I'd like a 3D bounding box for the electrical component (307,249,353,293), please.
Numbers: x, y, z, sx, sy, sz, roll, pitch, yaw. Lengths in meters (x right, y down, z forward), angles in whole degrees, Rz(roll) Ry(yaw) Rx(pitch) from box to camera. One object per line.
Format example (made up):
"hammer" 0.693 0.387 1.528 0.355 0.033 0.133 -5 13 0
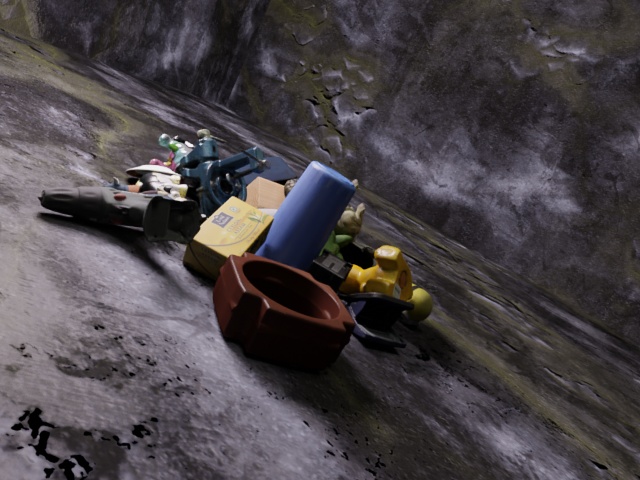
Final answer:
"electrical component" 0.011 0.070 1.065 0.075 0.047 0.119 31 27 12

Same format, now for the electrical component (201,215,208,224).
"electrical component" -0.233 -0.016 1.084 0.078 0.045 0.102 19 16 -36

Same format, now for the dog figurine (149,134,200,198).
"dog figurine" -0.318 -0.170 1.384 0.219 0.108 0.191 34 12 10

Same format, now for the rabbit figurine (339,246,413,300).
"rabbit figurine" 0.111 0.085 1.178 0.173 0.122 0.162 0 -19 29

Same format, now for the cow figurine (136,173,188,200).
"cow figurine" -0.337 -0.097 1.143 0.098 0.068 0.168 12 16 -30

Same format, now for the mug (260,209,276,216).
"mug" -0.139 -0.030 1.256 0.107 0.080 0.110 4 23 -35

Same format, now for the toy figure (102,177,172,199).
"toy figure" -0.346 -0.070 1.042 0.154 0.058 0.064 20 59 -18

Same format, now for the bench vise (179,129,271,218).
"bench vise" -0.206 -0.157 1.198 0.241 0.223 0.128 -15 -20 37

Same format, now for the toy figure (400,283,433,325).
"toy figure" 0.191 0.126 1.255 0.082 0.089 0.180 11 22 -26

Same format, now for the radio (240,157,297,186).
"radio" -0.186 -0.163 1.485 0.229 0.073 0.131 -12 42 -31

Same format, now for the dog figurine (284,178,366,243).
"dog figurine" 0.004 -0.074 1.368 0.190 0.121 0.172 -4 66 -26

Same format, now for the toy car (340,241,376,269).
"toy car" 0.080 0.029 1.440 0.202 0.073 0.056 33 18 24

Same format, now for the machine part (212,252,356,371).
"machine part" -0.062 0.111 0.852 0.201 0.087 0.202 20 14 -26

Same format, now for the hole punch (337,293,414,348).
"hole punch" 0.106 0.154 1.042 0.142 0.092 0.116 16 -12 -31

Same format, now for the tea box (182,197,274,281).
"tea box" -0.166 -0.001 0.992 0.098 0.068 0.170 27 36 3

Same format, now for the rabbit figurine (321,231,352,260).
"rabbit figurine" -0.003 -0.004 1.330 0.159 0.121 0.170 20 -1 1

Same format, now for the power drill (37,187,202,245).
"power drill" -0.316 -0.044 0.897 0.208 0.086 0.232 5 -1 40
